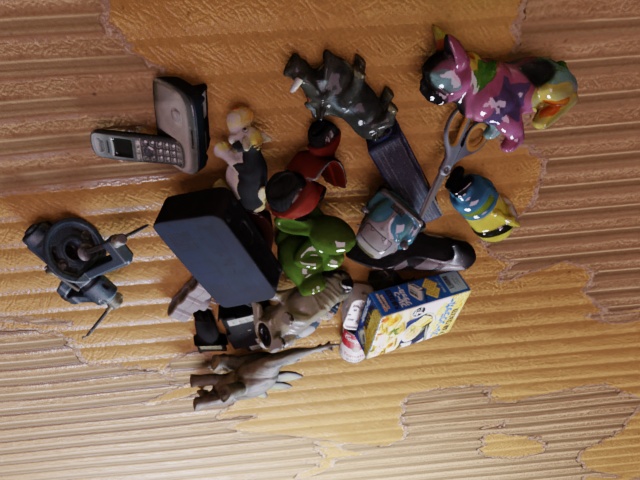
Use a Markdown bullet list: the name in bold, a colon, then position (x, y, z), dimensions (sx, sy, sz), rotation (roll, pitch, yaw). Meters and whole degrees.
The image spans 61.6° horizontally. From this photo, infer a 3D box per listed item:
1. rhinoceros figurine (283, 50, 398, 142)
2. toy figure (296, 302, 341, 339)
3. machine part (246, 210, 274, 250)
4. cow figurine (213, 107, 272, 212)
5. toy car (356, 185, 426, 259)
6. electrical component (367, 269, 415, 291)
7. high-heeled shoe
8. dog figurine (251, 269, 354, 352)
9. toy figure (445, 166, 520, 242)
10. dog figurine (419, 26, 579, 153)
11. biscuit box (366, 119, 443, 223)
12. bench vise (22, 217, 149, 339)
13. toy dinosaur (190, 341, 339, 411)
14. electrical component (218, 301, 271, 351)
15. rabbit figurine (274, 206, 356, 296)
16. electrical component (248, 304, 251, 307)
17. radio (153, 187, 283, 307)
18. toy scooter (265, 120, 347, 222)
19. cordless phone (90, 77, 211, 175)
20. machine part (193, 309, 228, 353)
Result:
- **rhinoceros figurine**: position (0.033, -0.227, 0.831), dimensions (0.190, 0.073, 0.112), rotation (30, 126, -26)
- **toy figure**: position (-0.012, 0.166, 1.180), dimensions (0.154, 0.058, 0.064), rotation (-35, 164, 21)
- **machine part**: position (-0.171, -0.010, 1.008), dimensions (0.179, 0.056, 0.179), rotation (-3, 131, -4)
- **cow figurine**: position (-0.120, -0.126, 0.874), dimensions (0.068, 0.098, 0.167), rotation (-30, 146, -38)
- **toy car**: position (0.111, -0.019, 0.952), dimensions (0.103, 0.109, 0.161), rotation (-44, 173, -12)
- **electrical component**: position (0.149, 0.082, 1.131), dimensions (0.078, 0.045, 0.102), rotation (-11, 136, 44)
- **high-heeled shoe**: position (0.187, 0.030, 1.090), dimensions (0.249, 0.086, 0.145), rotation (-2, 164, 18)
- **dog figurine**: position (-0.029, 0.143, 1.101), dimensions (0.190, 0.121, 0.172), rotation (-12, 154, -38)
- **toy figure**: position (0.295, -0.063, 0.993), dimensions (0.180, 0.082, 0.089), rotation (30, 137, -34)
- **dog figurine**: position (0.260, -0.248, 0.810), dimensions (0.191, 0.108, 0.219), rotation (-38, 119, 18)
- **biscuit box**: position (0.149, -0.114, 0.946), dimensions (0.063, 0.059, 0.202), rotation (-24, 130, 16)
- **bench vise**: position (-0.414, 0.044, 0.975), dimensions (0.241, 0.129, 0.223), rotation (-17, 113, 33)
- **toy dinosaur**: position (-0.151, 0.302, 1.213), dimensions (0.198, 0.105, 0.471), rotation (3, 157, -39)
- **electrical component**: position (-0.149, 0.186, 1.180), dimensions (0.115, 0.058, 0.134), rotation (-11, 132, 7)
- **rabbit figurine**: position (-0.002, -0.003, 0.983), dimensions (0.159, 0.121, 0.170), rotation (52, 142, -3)
- **electrical component**: position (-0.161, 0.099, 1.110), dimensions (0.119, 0.048, 0.074), rotation (-37, 125, 22)
- **radio**: position (-0.167, 0.017, 0.928), dimensions (0.131, 0.073, 0.229), rotation (-11, 134, 22)
- **toy scooter**: position (-0.009, -0.100, 0.908), dimensions (0.184, 0.075, 0.135), rotation (-57, 147, -9)
- **cordless phone**: position (-0.266, -0.181, 0.833), dimensions (0.184, 0.089, 0.146), rotation (3, 131, -3)
- **machine part**: position (-0.251, 0.207, 1.203), dimensions (0.084, 0.039, 0.138), rotation (0, 134, 5)
